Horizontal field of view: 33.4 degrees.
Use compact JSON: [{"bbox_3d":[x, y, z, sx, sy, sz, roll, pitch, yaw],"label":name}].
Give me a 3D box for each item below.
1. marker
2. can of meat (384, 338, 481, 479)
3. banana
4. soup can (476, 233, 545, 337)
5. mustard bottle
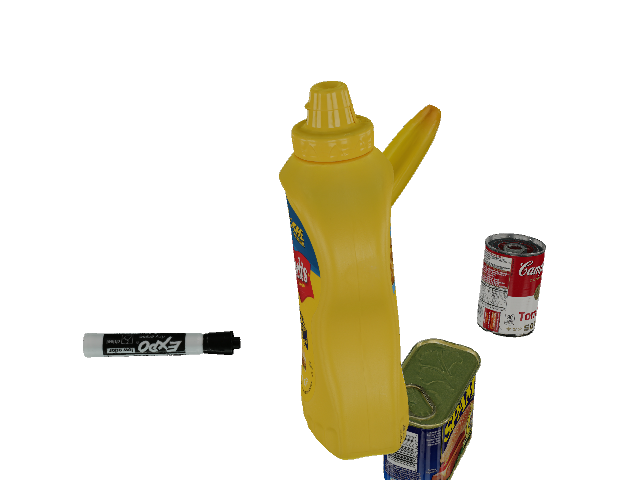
[{"bbox_3d":[-0.123,0.080,0.829,0.121,0.020,0.020,-1,0,1],"label":"marker"},{"bbox_3d":[0.087,0.143,0.853,0.057,0.084,0.102,14,36,23],"label":"can of meat"},{"bbox_3d":[0.049,-0.038,0.974,0.037,0.197,0.070,37,-18,-5],"label":"banana"},{"bbox_3d":[0.216,0.051,1.213,0.068,0.102,0.068,3,19,-1],"label":"soup can"},{"bbox_3d":[0.012,0.011,0.559,0.058,0.192,0.096,-7,24,-4],"label":"mustard bottle"}]
